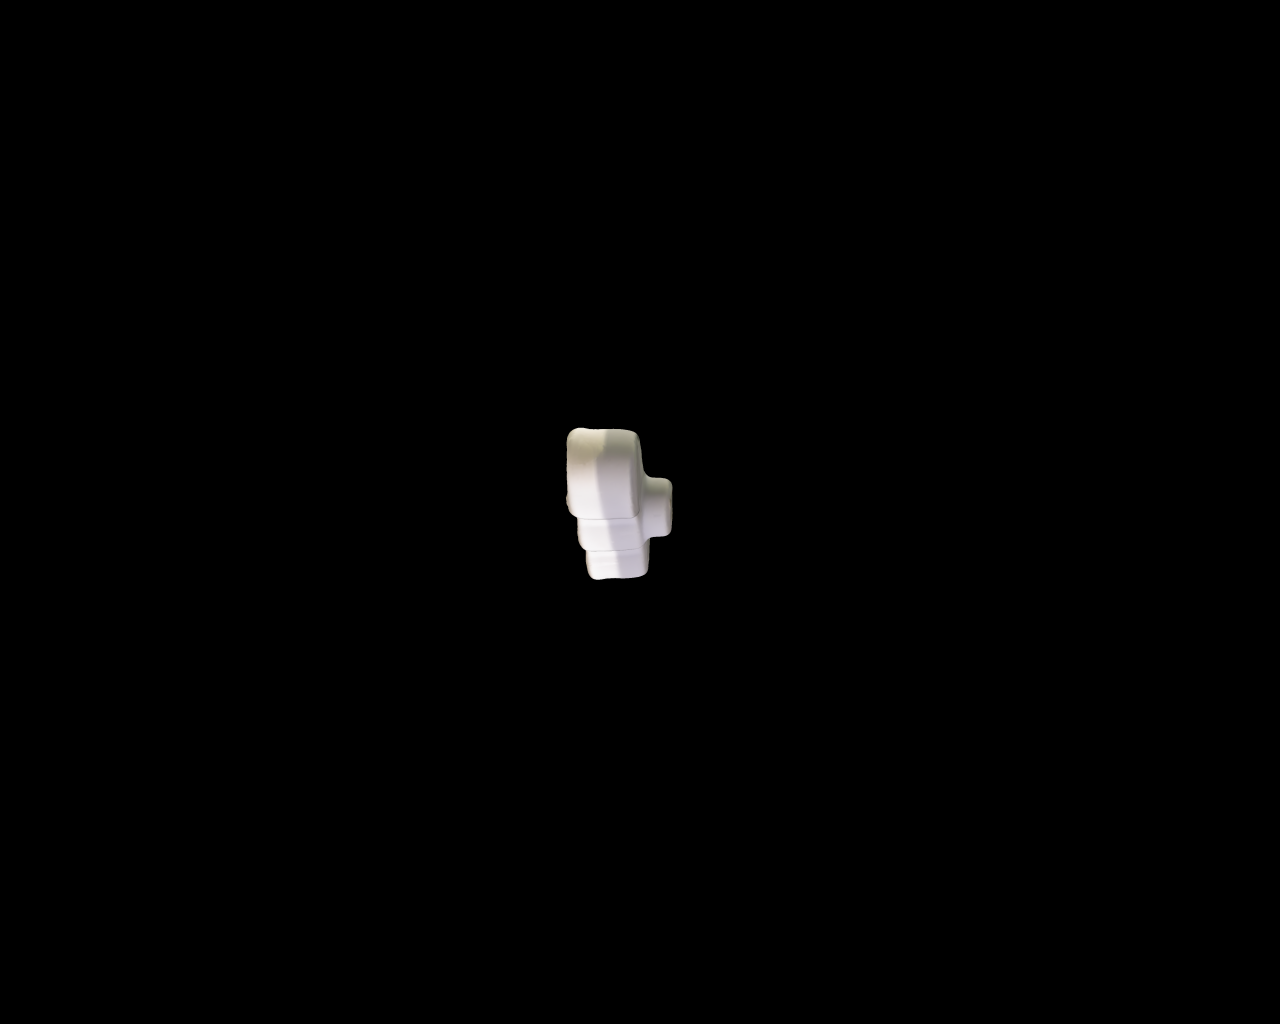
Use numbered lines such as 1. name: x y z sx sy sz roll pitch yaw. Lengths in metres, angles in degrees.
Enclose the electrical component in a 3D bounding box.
1. electrical component: 0.001 -0.003 0.650 0.074 0.052 0.138 -2 -27 3
